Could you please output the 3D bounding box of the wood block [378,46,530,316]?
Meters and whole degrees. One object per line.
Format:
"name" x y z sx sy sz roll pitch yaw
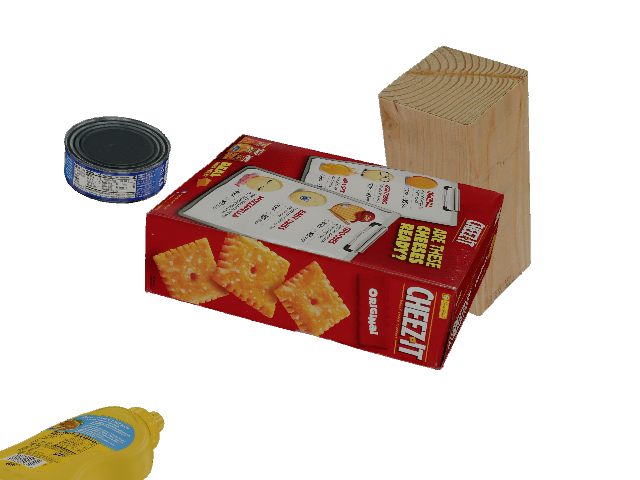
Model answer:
"wood block" 0.120 -0.049 0.920 0.091 0.206 0.090 25 51 35

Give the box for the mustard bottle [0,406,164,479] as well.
"mustard bottle" -0.191 0.177 0.853 0.096 0.058 0.191 6 15 30

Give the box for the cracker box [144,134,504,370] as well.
"cracker box" 0.007 0.002 0.758 0.214 0.072 0.164 14 28 15

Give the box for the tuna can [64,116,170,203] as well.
"tuna can" -0.167 -0.066 0.878 0.086 0.034 0.086 8 35 -5
